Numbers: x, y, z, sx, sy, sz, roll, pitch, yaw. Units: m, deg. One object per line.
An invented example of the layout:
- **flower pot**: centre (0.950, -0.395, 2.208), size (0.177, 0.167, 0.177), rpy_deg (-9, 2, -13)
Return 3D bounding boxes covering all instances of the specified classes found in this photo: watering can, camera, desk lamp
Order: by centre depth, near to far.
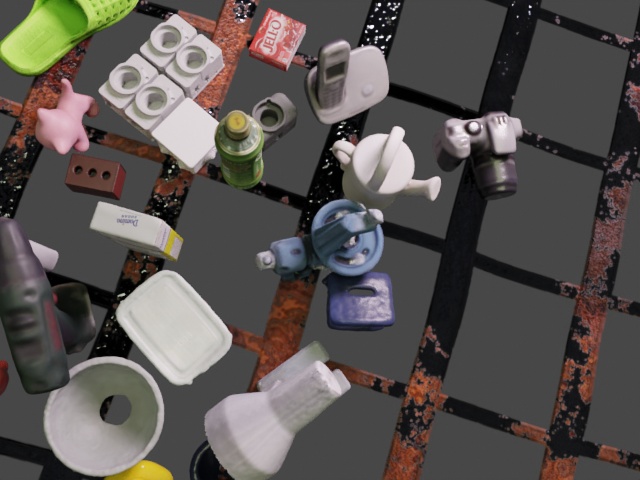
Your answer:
- **desk lamp**: centre (-0.051, 0.233, 0.811), size (0.203, 0.213, 0.118), rpy_deg (-36, 85, -11)
- **watering can**: centre (0.104, -0.114, 0.902), size (0.173, 0.194, 0.101), rpy_deg (5, 79, -5)
- **camera**: centre (0.280, -0.140, 0.974), size (0.143, 0.100, 0.137), rpy_deg (-7, 80, -7)

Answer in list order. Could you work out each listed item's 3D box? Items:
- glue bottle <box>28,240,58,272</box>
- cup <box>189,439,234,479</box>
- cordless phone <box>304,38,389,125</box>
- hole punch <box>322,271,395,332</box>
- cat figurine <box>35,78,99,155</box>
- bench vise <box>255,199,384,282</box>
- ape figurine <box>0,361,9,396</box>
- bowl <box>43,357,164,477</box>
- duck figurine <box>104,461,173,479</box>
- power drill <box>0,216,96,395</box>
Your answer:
- **glue bottle**: centre (-0.446, 0.011, 0.829), size (0.078, 0.173, 0.037), rpy_deg (16, 78, -3)
- **cup**: centre (-0.150, 0.339, 0.841), size (0.091, 0.095, 0.118), rpy_deg (44, 78, 3)
- **cordless phone**: centre (0.050, -0.275, 0.931), size (0.148, 0.185, 0.094), rpy_deg (-29, 84, -10)
- **hole punch**: centre (0.060, 0.094, 0.912), size (0.108, 0.091, 0.101), rpy_deg (1, 79, -6)
- **cat figurine**: centre (-0.404, -0.189, 0.899), size (0.067, 0.117, 0.128), rpy_deg (8, 79, -4)
- **bench vise**: centre (0.014, 0.013, 0.856), size (0.207, 0.219, 0.121), rpy_deg (-34, 84, -11)
- **ape figurine**: centre (-0.503, 0.208, 0.828), size (0.078, 0.092, 0.076), rpy_deg (19, 78, -2)
- **bowl**: centre (-0.310, 0.257, 0.849), size (0.167, 0.074, 0.167), rpy_deg (1, 79, -6)
- **duck figurine**: centre (-0.270, 0.366, 0.828), size (0.104, 0.086, 0.077), rpy_deg (1, 79, -6)
- **power drill**: centre (-0.387, 0.096, 0.802), size (0.075, 0.208, 0.229), rpy_deg (-15, 81, -8)
